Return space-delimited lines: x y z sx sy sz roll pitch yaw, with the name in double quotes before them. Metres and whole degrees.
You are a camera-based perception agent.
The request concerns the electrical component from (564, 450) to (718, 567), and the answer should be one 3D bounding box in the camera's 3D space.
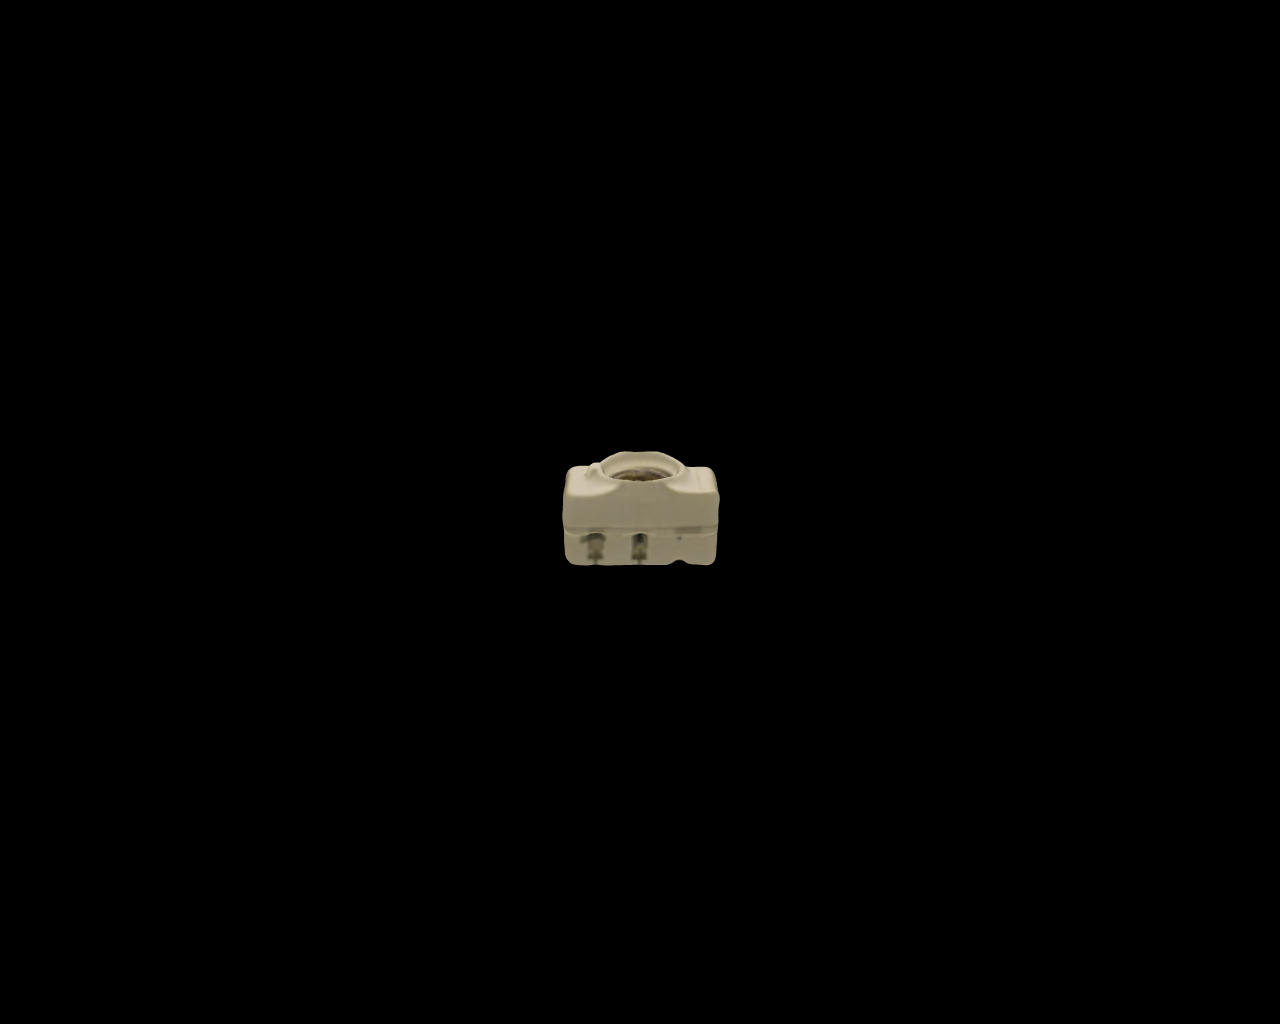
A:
"electrical component" 0.001 -0.003 0.650 0.089 0.055 0.050 0 24 0
